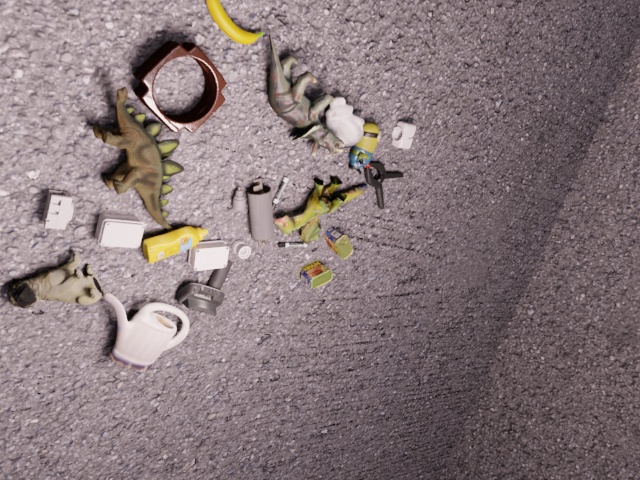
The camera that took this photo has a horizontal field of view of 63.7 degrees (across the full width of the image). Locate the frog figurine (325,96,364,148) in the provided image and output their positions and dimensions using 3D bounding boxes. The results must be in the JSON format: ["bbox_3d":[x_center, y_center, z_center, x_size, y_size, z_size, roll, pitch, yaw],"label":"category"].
[{"bbox_3d":[0.081,-0.387,1.686,0.138,0.125,0.155,-6,131,-14],"label":"frog figurine"}]

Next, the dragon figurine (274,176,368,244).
[{"bbox_3d":[0.006,-0.091,1.813,0.412,0.124,0.238,-8,137,-49],"label":"dragon figurine"}]

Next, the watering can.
[{"bbox_3d":[-0.548,0.274,1.538,0.224,0.105,0.343,-56,140,1],"label":"watering can"}]
